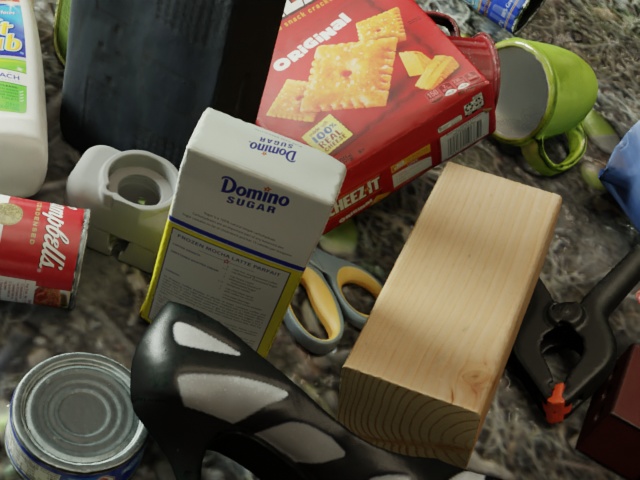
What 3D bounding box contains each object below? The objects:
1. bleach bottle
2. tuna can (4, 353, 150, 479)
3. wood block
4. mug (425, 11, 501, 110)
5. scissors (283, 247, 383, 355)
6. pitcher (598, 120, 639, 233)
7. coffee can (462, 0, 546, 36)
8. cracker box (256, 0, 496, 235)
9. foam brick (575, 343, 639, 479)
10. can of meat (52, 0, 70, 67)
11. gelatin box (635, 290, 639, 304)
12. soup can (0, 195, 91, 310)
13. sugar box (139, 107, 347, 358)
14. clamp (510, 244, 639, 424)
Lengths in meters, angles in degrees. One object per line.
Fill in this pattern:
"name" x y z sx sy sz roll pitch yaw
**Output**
"bleach bottle" -0.262 -0.140 0.802 0.102 0.068 0.251 1 48 -22
"tuna can" -0.145 0.111 0.645 0.086 0.034 0.086 12 47 -13
"wood block" 0.092 0.052 0.738 0.091 0.090 0.205 19 49 13
"mug" 0.101 -0.149 0.937 0.081 0.093 0.117 1 72 -15
"scissors" -0.005 0.001 0.815 0.096 0.016 0.202 3 49 -23
"pitcher" 0.358 0.000 0.892 0.144 0.149 0.243 30 30 -58
"coffee can" 0.169 -0.289 1.085 0.140 0.103 0.102 36 46 10
"cracker box" 0.011 -0.132 0.846 0.164 0.072 0.214 -31 59 -8
"foam brick" 0.229 0.125 0.777 0.051 0.053 0.078 30 45 5
"can of meat" -0.161 -0.180 0.851 0.083 0.102 0.057 -23 64 -34
"gelatin box" 0.281 0.075 0.793 0.073 0.030 0.089 21 37 -37
"soup can" -0.205 0.004 0.692 0.102 0.069 0.068 10 47 -13
"sugar box" -0.053 0.004 0.679 0.093 0.176 0.048 22 45 -3
"clamp" 0.197 0.060 0.812 0.120 0.039 0.171 -7 49 14
